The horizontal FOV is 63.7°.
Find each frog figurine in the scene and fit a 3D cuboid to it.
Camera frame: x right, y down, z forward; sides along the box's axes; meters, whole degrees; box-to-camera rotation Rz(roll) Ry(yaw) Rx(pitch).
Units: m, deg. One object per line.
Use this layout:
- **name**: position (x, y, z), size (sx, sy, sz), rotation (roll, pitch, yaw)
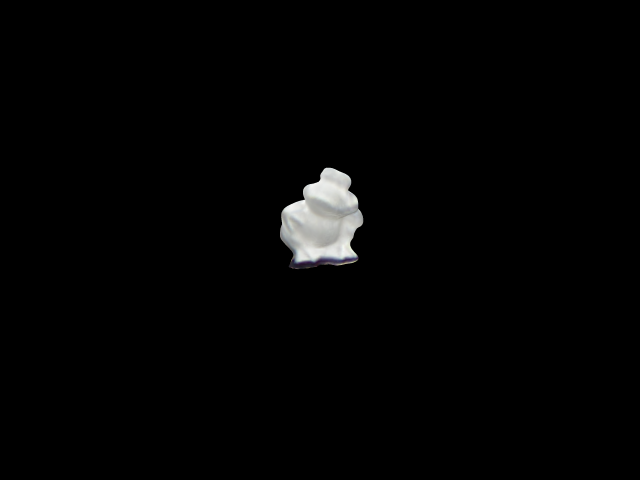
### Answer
- **frog figurine**: position (0.003, -0.043, 0.850), size (0.137, 0.157, 0.124), rotation (2, 15, 7)
